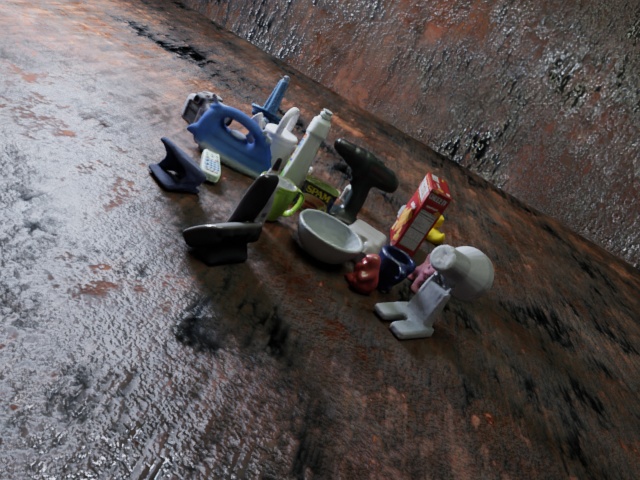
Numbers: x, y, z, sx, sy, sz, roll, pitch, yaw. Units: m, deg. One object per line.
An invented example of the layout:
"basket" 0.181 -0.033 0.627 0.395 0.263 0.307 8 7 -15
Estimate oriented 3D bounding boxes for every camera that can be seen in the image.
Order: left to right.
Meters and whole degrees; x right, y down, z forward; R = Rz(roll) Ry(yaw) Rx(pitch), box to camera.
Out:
"camera" -0.304 -0.367 1.663 0.143 0.100 0.137 42 25 25

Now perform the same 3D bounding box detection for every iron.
"iron" -0.213 -0.272 1.527 0.258 0.141 0.119 30 22 -2

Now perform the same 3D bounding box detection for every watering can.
"watering can" -0.120 -0.291 1.613 0.173 0.194 0.101 26 23 -12

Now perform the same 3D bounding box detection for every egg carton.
"egg carton" 0.106 0.006 1.437 0.107 0.069 0.150 33 22 6

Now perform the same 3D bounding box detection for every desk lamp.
"desk lamp" 0.256 0.104 1.230 0.204 0.213 0.117 4 34 -48

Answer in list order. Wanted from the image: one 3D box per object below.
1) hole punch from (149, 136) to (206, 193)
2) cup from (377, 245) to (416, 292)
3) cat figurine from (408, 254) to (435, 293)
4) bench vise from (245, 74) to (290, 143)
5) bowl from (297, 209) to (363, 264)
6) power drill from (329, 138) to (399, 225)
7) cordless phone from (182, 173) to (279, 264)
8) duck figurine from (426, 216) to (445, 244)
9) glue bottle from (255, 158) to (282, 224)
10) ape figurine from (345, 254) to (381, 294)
"hole punch" -0.305 -0.166 1.256 0.101 0.091 0.108 2 35 -49
"cup" 0.164 0.080 1.323 0.092 0.095 0.117 24 23 -16
"cat figurine" 0.280 0.082 1.433 0.067 0.117 0.127 24 23 -15
"bench vise" -0.144 -0.391 1.758 0.122 0.219 0.207 20 24 -24
"bowl" 0.012 0.005 1.316 0.168 0.074 0.167 26 23 -11
"power drill" 0.095 -0.152 1.571 0.230 0.208 0.075 18 25 -29
"cordless phone" -0.160 -0.052 1.074 0.094 0.185 0.148 40 24 21
"duck figurine" 0.370 -0.044 1.851 0.078 0.086 0.104 1 36 -50
"glue bottle" -0.123 -0.104 1.244 0.037 0.173 0.078 43 25 29
"ape figurine" 0.103 0.069 1.273 0.076 0.092 0.078 35 23 10
